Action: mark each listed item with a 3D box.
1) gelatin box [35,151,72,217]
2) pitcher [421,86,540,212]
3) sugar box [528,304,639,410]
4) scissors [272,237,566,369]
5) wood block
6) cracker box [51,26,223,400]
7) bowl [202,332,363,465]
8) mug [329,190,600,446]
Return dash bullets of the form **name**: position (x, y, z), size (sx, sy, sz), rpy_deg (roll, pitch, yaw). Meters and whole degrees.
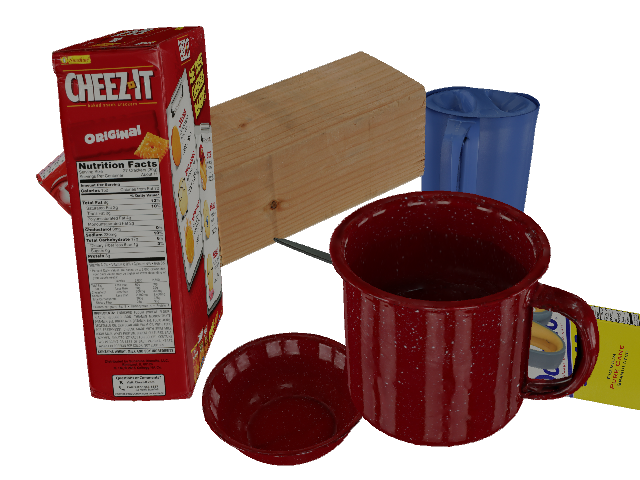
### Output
- **gelatin box**: position (-0.232, -0.065, 1.088), size (0.089, 0.073, 0.030), rpy_deg (-42, 30, -5)
- **pitcher**: position (0.173, -0.048, 1.231), size (0.149, 0.243, 0.145), rpy_deg (-9, 24, -21)
- **sugar box**: position (0.286, 0.116, 1.074), size (0.176, 0.093, 0.048), rpy_deg (8, 21, 7)
- **scissors**: position (0.074, 0.027, 0.721), size (0.202, 0.016, 0.096), rpy_deg (27, 29, 15)
- **wood block**: position (-0.020, -0.072, 0.877), size (0.205, 0.091, 0.090), rpy_deg (-25, 42, -27)
- **cracker box**: position (-0.112, -0.025, 0.692), size (0.072, 0.214, 0.164), rpy_deg (-3, 15, 3)
- **bowl**: position (-0.030, 0.162, 1.023), size (0.162, 0.055, 0.162), rpy_deg (-4, 37, 3)
- **mug**: position (0.063, 0.037, 0.467), size (0.117, 0.081, 0.093), rpy_deg (10, 34, 20)
